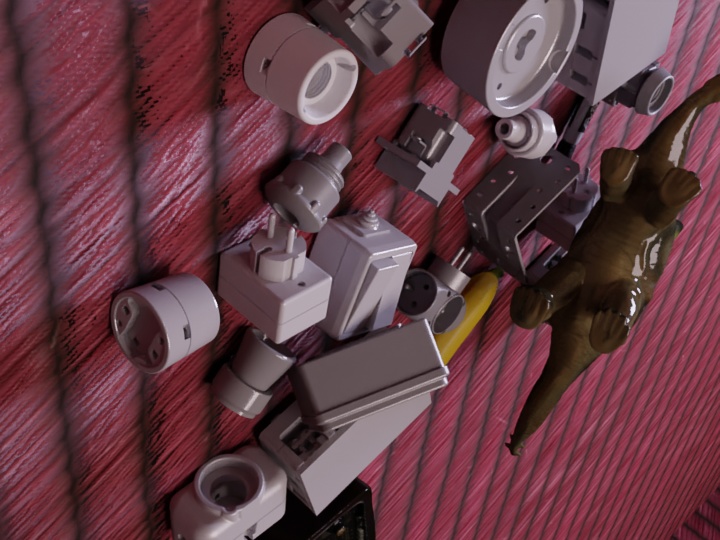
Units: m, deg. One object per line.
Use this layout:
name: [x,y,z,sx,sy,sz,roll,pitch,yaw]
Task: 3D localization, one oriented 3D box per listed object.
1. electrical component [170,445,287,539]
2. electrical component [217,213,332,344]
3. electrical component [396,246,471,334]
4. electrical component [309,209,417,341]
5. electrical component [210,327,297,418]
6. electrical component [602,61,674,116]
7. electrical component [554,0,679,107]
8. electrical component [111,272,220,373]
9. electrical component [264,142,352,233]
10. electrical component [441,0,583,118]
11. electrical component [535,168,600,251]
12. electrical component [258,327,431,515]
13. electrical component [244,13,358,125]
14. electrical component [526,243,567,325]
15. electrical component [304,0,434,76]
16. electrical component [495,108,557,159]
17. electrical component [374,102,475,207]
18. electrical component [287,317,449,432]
electrical component: [-0.108,0.192,0.889,0.095,0.054,0.059,-33,146,-33]
electrical component: [-0.057,-0.003,0.733,0.047,0.066,0.076,-28,143,-38]
electrical component: [0.074,0.014,0.968,0.079,0.044,0.077,-55,152,3]
electrical component: [0.000,0.000,0.826,0.062,0.061,0.096,-14,133,-50]
electrical component: [-0.081,0.077,0.811,0.055,0.045,0.045,-55,152,5]
electrical component: [0.263,-0.178,1.022,0.048,0.055,0.066,-27,142,-39]
electrical component: [0.211,-0.242,0.868,0.105,0.060,0.186,-36,147,-28]
electrical component: [-0.123,0.032,0.688,0.047,0.055,0.055,-27,142,-45]
electrical component: [-0.031,-0.060,0.732,0.062,0.048,0.048,-51,152,-18]
electrical component: [0.105,-0.173,0.787,0.108,0.060,0.108,-36,148,-28]
electrical component: [0.219,-0.071,1.084,0.066,0.047,0.076,-38,149,-26]
electrical component: [-0.013,0.129,0.950,0.150,0.062,0.089,-42,150,-20]
electrical component: [-0.035,-0.121,0.653,0.055,0.047,0.055,-36,148,-28]
electrical component: [0.215,0.023,1.182,0.056,0.050,0.089,-44,150,-17]
electrical component: [0.007,-0.153,0.648,0.042,0.064,0.081,-48,-167,-8]
electrical component: [0.138,-0.118,0.917,0.062,0.043,0.043,-2,124,-54]
electrical component: [0.052,-0.090,0.823,0.063,0.042,0.081,-59,152,4]
electrical component: [0.003,0.083,0.852,0.109,0.056,0.109,-20,176,-11]
